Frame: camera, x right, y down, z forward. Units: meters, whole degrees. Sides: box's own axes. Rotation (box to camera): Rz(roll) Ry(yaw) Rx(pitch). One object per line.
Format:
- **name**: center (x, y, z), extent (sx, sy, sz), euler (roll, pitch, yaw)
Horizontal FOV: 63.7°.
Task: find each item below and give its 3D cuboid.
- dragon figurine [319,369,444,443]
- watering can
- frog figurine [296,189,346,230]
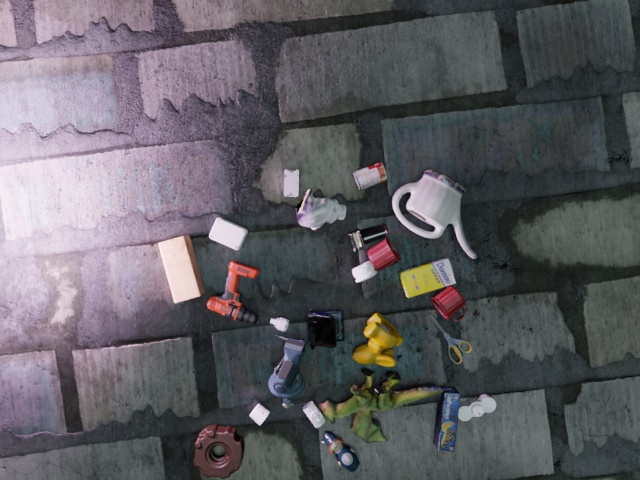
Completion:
- **dragon figurine**: center (0.201, 0.582, 1.758), extent (0.410, 0.124, 0.239), euler (9, 107, 0)
- **watering can**: center (0.419, -0.099, 1.748), extent (0.347, 0.104, 0.225), euler (29, 88, -1)
- **frog figurine**: center (0.005, -0.087, 1.734), extent (0.159, 0.125, 0.135), euler (24, 123, -10)
